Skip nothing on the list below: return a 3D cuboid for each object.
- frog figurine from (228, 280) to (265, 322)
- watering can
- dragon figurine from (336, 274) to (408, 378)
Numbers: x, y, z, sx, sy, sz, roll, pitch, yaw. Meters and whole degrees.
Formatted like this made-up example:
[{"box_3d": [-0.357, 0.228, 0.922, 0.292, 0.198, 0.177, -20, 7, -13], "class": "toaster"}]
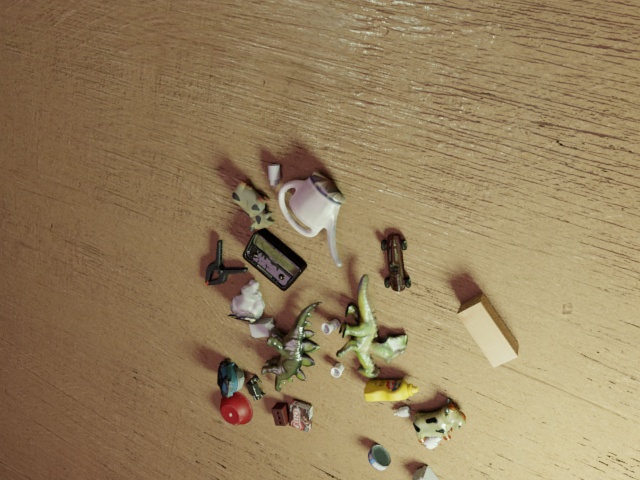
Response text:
[{"box_3d": [-0.280, 0.237, 2.021, 0.137, 0.121, 0.162, 0, 69, 32], "class": "frog figurine"}, {"box_3d": [0.005, -0.090, 1.790, 0.349, 0.105, 0.221, 45, 115, 9], "class": "watering can"}, {"box_3d": [0.197, 0.332, 1.842, 0.243, 0.124, 0.403, 18, 113, -1], "class": "dragon figurine"}]
